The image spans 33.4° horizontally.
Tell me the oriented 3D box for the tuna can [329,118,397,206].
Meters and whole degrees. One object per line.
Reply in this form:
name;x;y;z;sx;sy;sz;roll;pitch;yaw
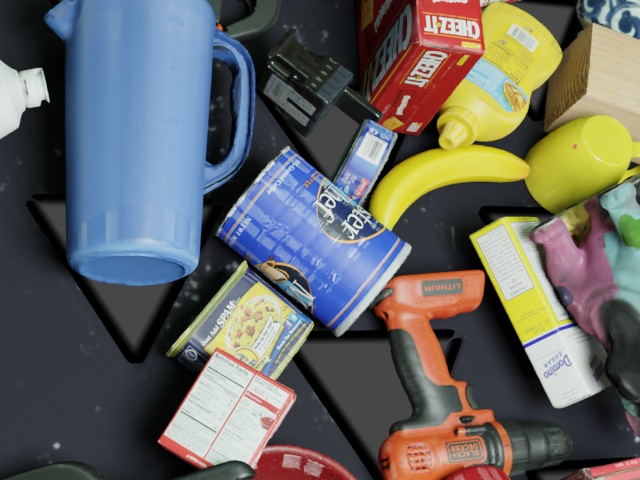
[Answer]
tuna can;0.036;-0.068;0.982;0.033;0.086;0.086;28;63;-4

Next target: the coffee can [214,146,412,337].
coffee can;-0.006;0.001;0.930;0.140;0.103;0.102;40;62;0

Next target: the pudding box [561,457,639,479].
pudding box;0.242;0.219;0.919;0.089;0.114;0.039;-6;68;-21

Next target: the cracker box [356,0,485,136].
cracker box;0.087;-0.233;1.022;0.072;0.164;0.213;5;67;-15

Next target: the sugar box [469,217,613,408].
sugar box;0.209;0.064;0.988;0.093;0.048;0.176;-2;66;-57

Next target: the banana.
banana;0.116;-0.055;1.034;0.197;0.037;0.069;-27;94;-25

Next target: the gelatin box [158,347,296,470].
gelatin box;-0.072;0.140;0.835;0.073;0.030;0.089;29;76;10

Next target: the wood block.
wood block;0.349;-0.137;1.112;0.206;0.091;0.090;17;64;-11

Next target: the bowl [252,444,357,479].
bowl;-0.032;0.246;0.838;0.162;0.055;0.162;4;57;-6

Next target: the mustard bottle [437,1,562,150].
mustard bottle;0.166;-0.154;1.062;0.096;0.058;0.191;39;54;-3

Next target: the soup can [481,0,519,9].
soup can;0.181;-0.281;1.127;0.102;0.069;0.068;-17;75;-23

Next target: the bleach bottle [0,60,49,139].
bleach bottle;-0.348;-0.110;0.859;0.250;0.068;0.102;-13;75;-12

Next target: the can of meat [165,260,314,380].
can of meat;-0.066;0.083;0.904;0.084;0.058;0.102;40;63;-2

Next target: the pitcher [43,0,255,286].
pitcher;-0.146;-0.088;0.911;0.149;0.145;0.243;-7;71;17

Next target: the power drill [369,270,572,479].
power drill;0.128;0.123;0.951;0.184;0.057;0.187;-2;69;-23

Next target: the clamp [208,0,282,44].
clamp;-0.072;-0.259;1.050;0.120;0.039;0.171;40;63;3

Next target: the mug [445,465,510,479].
mug;0.148;0.237;0.878;0.117;0.093;0.081;-17;38;-12

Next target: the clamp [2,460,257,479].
clamp;-0.163;0.230;0.787;0.210;0.036;0.164;8;73;9
